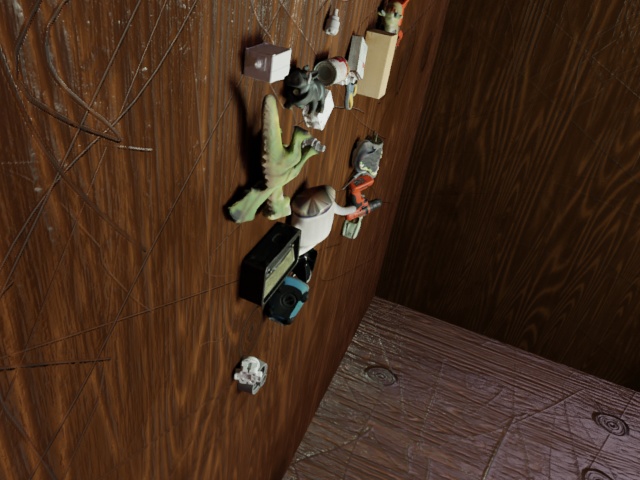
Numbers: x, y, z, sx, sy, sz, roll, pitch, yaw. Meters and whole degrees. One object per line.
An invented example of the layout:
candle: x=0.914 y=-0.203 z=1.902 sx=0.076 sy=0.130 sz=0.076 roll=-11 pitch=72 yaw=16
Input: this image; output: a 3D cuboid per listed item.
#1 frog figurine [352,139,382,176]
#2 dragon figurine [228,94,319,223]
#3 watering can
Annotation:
frog figurine: x=0.173 y=-0.336 z=2.047 sx=0.123 sy=0.134 sz=0.162 roll=-16 pitch=31 yaw=-9
dragon figurine: x=-0.119 y=-0.139 z=1.133 sx=0.123 sy=0.244 sz=0.406 roll=27 pitch=-6 yaw=16
watering can: x=0.005 y=-0.080 z=1.598 sx=0.105 sy=0.219 sz=0.353 roll=34 pitch=52 yaw=24
